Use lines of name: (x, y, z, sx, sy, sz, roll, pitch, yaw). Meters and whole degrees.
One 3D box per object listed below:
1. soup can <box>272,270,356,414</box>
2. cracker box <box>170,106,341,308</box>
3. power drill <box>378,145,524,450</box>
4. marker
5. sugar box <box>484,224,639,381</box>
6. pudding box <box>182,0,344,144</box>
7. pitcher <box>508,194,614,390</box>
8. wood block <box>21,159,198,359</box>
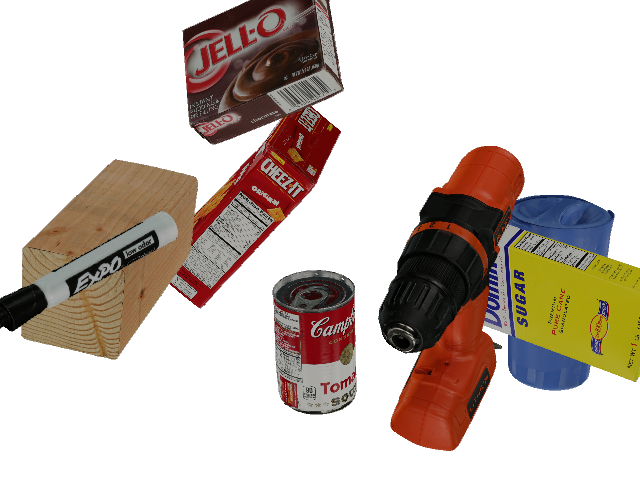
soup can: (-0.004, 0.085, 0.892, 0.068, 0.102, 0.068, -2, 25, 1)
cracker box: (-0.080, -0.045, 1.215, 0.072, 0.214, 0.164, 39, 27, -9)
power drill: (0.085, 0.054, 0.714, 0.057, 0.188, 0.184, 19, 45, 19)
marker: (-0.131, 0.016, 0.597, 0.120, 0.020, 0.020, -32, 21, -37)
sugar box: (0.207, 0.050, 0.943, 0.176, 0.093, 0.048, 18, 34, 24)
pudding box: (-0.044, -0.131, 0.775, 0.114, 0.090, 0.039, -19, -30, 18)
pitcher: (0.297, 0.071, 1.396, 0.149, 0.243, 0.144, 5, 21, 14)
wood block: (-0.187, 0.010, 0.974, 0.090, 0.091, 0.206, 12, 26, 6)
